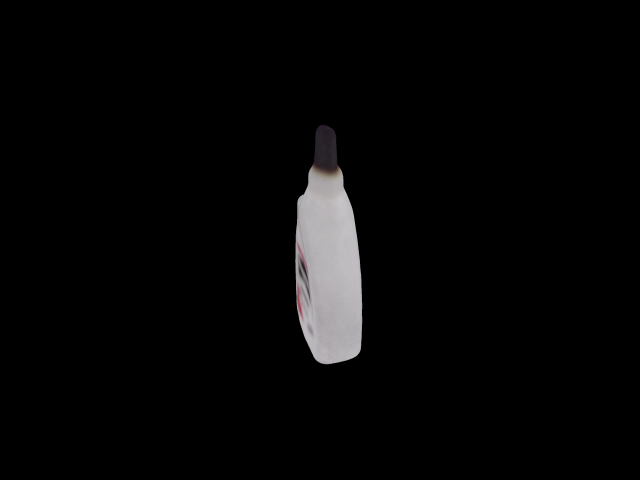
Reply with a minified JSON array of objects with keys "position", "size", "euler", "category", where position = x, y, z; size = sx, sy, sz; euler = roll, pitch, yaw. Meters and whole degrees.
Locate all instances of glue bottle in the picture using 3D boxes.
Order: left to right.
[{"position":[0.004,0.001,0.400],"size":[0.037,0.173,0.078],"euler":[-11,35,-15],"category":"glue bottle"}]
